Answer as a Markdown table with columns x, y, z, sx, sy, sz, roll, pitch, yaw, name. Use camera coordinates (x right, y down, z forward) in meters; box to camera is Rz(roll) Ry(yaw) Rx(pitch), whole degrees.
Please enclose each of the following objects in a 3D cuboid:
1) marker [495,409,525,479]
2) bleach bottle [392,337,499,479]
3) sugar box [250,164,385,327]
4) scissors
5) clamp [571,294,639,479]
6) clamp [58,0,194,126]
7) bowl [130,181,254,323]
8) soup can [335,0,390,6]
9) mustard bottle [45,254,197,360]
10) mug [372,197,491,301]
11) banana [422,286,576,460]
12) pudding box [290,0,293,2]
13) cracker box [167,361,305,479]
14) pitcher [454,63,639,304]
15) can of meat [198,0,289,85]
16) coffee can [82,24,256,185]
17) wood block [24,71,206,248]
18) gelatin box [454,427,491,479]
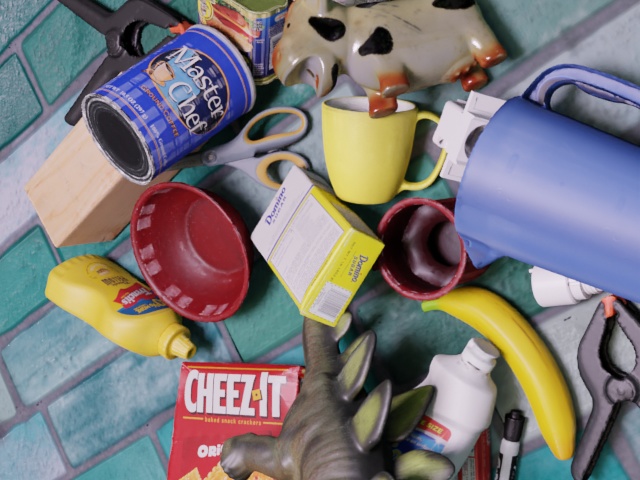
| x | y | z | sx | sy | sz | roll | pitch | yaw | name |
| --- | --- | --- | --- | --- | --- | --- | --- | --- | --- |
| 0.175 | 0.217 | 1.001 | 0.020 | 0.020 | 0.121 | 15 | 105 | 32 | marker |
| 0.085 | 0.192 | 1.000 | 0.103 | 0.067 | 0.251 | 42 | 114 | 30 | bleach bottle |
| -0.006 | 0.001 | 1.020 | 0.093 | 0.048 | 0.176 | -58 | 25 | 11 | sugar box |
| -0.097 | -0.072 | 1.106 | 0.202 | 0.016 | 0.096 | -25 | 95 | 10 | scissors |
| 0.256 | 0.135 | 0.921 | 0.120 | 0.039 | 0.171 | -19 | 80 | 26 | clamp |
| -0.226 | -0.211 | 1.208 | 0.210 | 0.036 | 0.164 | 4 | 99 | 34 | clamp |
| -0.126 | 0.005 | 1.145 | 0.162 | 0.055 | 0.162 | 16 | 121 | 29 | bowl |
| 0.034 | -0.234 | 1.006 | 0.069 | 0.068 | 0.102 | 35 | 115 | 26 | soup can |
| -0.213 | 0.082 | 1.204 | 0.192 | 0.096 | 0.058 | 29 | 112 | 28 | mustard bottle |
| 0.101 | 0.008 | 0.985 | 0.117 | 0.081 | 0.093 | -22 | 84 | 34 | mug |
| 0.178 | 0.108 | 0.977 | 0.198 | 0.037 | 0.070 | 50 | 137 | 20 | banana |
| -0.011 | -0.290 | 1.048 | 0.090 | 0.039 | 0.114 | 35 | 116 | 26 | pudding box |
| -0.079 | 0.237 | 1.111 | 0.164 | 0.072 | 0.213 | -3 | 76 | 34 | cracker box |
| 0.244 | -0.028 | 0.859 | 0.243 | 0.144 | 0.149 | 24 | 144 | 26 | pitcher |
| -0.078 | -0.218 | 1.073 | 0.102 | 0.057 | 0.084 | 35 | 142 | 26 | can of meat |
| -0.147 | -0.134 | 1.051 | 0.103 | 0.140 | 0.103 | 35 | 149 | 25 | coffee can |
| -0.228 | -0.089 | 1.194 | 0.206 | 0.090 | 0.090 | -41 | 73 | 32 | wood block |
| 0.121 | 0.200 | 1.030 | 0.089 | 0.030 | 0.073 | 1 | 95 | 36 | gelatin box |
